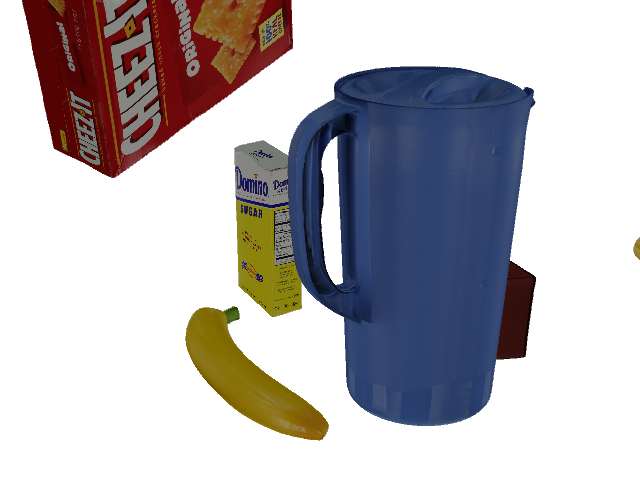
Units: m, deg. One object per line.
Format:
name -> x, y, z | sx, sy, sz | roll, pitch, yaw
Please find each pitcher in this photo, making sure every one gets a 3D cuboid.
pitcher -> 0.064, 0.005, 0.749 | 0.149, 0.243, 0.144 | 6, 21, 14

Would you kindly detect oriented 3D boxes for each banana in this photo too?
banana -> -0.063, 0.099, 0.853 | 0.069, 0.037, 0.198 | -9, 30, -24

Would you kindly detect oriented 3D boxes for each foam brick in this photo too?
foam brick -> 0.151, 0.060, 0.944 | 0.051, 0.078, 0.053 | -4, 19, -21

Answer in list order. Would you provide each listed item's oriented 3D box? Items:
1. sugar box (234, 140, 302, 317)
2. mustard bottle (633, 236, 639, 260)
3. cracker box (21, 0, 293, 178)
sugar box -> -0.059, -0.014, 1.190 | 0.048, 0.176, 0.093 | -15, 28, -26
mustard bottle -> 0.262, 0.042, 0.644 | 0.096, 0.058, 0.192 | -20, 33, -21
cracker box -> -0.108, -0.170, 0.779 | 0.072, 0.164, 0.213 | 26, 49, 25
